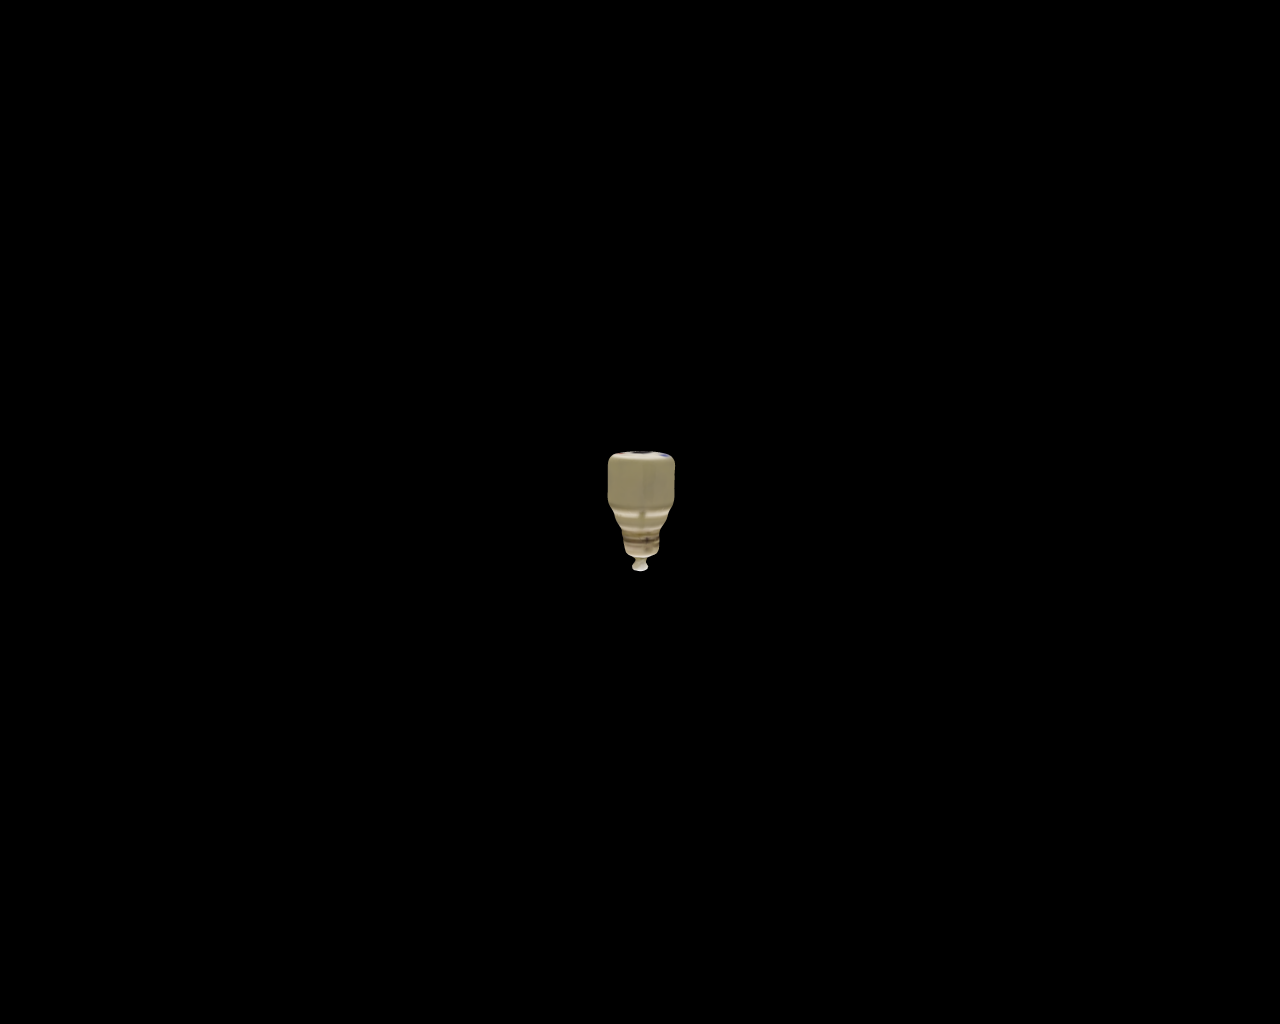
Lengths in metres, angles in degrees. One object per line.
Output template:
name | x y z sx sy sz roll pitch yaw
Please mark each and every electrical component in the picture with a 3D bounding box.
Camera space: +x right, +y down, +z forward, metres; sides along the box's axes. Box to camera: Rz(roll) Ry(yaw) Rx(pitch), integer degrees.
electrical component | 0.001 -0.003 0.650 0.040 0.078 0.040 0 9 0
